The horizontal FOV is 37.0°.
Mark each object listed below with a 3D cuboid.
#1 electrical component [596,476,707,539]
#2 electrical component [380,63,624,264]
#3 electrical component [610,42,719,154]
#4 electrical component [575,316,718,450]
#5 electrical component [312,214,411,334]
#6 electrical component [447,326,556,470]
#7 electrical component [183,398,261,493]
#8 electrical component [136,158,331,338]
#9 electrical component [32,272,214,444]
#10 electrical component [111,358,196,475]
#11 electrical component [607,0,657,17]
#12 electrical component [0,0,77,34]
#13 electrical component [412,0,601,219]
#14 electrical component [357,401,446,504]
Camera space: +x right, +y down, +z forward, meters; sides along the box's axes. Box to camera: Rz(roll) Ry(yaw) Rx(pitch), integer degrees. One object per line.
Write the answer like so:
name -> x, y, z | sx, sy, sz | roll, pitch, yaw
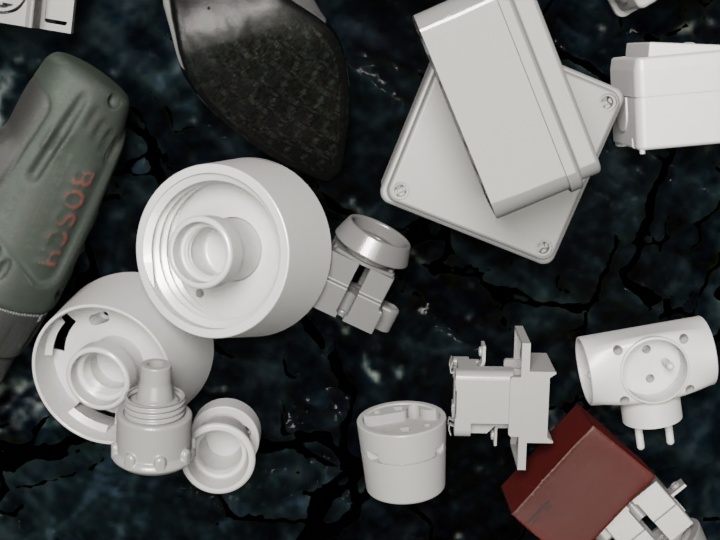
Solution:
electrical component -> 0.187, 0.163, 0.687 | 0.066, 0.048, 0.055 | -41, 92, 7
electrical component -> 0.080, -0.074, 0.630 | 0.109, 0.056, 0.108 | 21, 100, -5
electrical component -> 0.199, -0.104, 0.623 | 0.096, 0.061, 0.061 | -5, 101, 0
electrical component -> 0.179, 0.073, 0.668 | 0.077, 0.044, 0.079 | -10, 101, 1
electrical component -> 0.000, 0.000, 0.651 | 0.066, 0.048, 0.055 | 25, 107, -5
electrical component -> 0.087, 0.079, 0.670 | 0.064, 0.042, 0.081 | 1, 101, 3
electrical component -> -0.085, 0.107, 0.665 | 0.045, 0.055, 0.045 | 0, 102, -1
electrical component -> -0.078, -0.012, 0.619 | 0.108, 0.060, 0.108 | 2, 94, 22
electrical component -> -0.147, 0.055, 0.662 | 0.099, 0.064, 0.099 | 3, 107, 11
electrical component -> -0.116, 0.082, 0.610 | 0.048, 0.048, 0.062 | 4, 107, -2
electrical component -> 0.170, -0.204, 0.609 | 0.100, 0.048, 0.099 | -31, 100, 5
electrical component -> -0.190, -0.199, 0.597 | 0.079, 0.063, 0.121 | 9, 101, -3
electrical component -> 0.075, -0.092, 0.557 | 0.057, 0.078, 0.113 | -23, 101, 7
electrical component -> 0.027, 0.113, 0.670 | 0.055, 0.055, 0.047 | -4, 105, 0
